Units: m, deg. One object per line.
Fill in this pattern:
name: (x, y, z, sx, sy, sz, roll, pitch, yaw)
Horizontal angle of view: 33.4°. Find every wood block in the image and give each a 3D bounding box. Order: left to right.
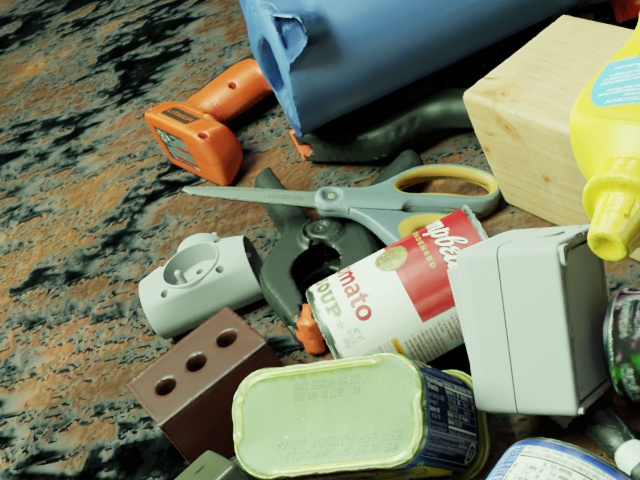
wood block: (0.187, -0.047, 0.578, 0.090, 0.090, 0.206, -39, 35, -15)

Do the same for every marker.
marker: (0.152, 0.112, 0.462, 0.020, 0.020, 0.121, -31, 34, -3)

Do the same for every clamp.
clamp: (-0.005, 0.001, 0.697, 0.120, 0.039, 0.171, -5, 39, 25)
clamp: (0.079, -0.096, 0.762, 0.210, 0.036, 0.164, -21, 29, 11)

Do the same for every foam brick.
foam brick: (-0.060, 0.087, 0.618, 0.078, 0.051, 0.053, -38, 35, -13)

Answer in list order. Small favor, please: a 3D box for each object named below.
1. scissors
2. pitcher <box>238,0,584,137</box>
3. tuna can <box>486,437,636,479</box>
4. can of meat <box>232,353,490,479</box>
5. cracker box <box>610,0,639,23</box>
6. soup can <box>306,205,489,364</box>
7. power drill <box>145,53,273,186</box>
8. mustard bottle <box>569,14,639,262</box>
scissors: (0.017, -0.011, 0.662, 0.201, 0.016, 0.096, -7, 47, -4)
pitcher: (0.064, -0.178, 0.750, 0.242, 0.145, 0.149, -23, 53, -4)
tuna can: (0.103, 0.120, 0.428, 0.086, 0.086, 0.033, 13, 50, 45)
can of meat: (0.019, 0.090, 0.514, 0.102, 0.083, 0.057, -12, 71, 24)
cracker box: (0.304, -0.256, 0.779, 0.214, 0.072, 0.164, -16, 38, 17)
soup can: (0.052, 0.033, 0.593, 0.102, 0.068, 0.068, -28, 34, 4)
power drill: (-0.036, -0.124, 0.871, 0.187, 0.057, 0.185, -41, 35, -20)
mustard bottle: (0.167, -0.062, 0.476, 0.096, 0.058, 0.191, 12, 50, 38)
